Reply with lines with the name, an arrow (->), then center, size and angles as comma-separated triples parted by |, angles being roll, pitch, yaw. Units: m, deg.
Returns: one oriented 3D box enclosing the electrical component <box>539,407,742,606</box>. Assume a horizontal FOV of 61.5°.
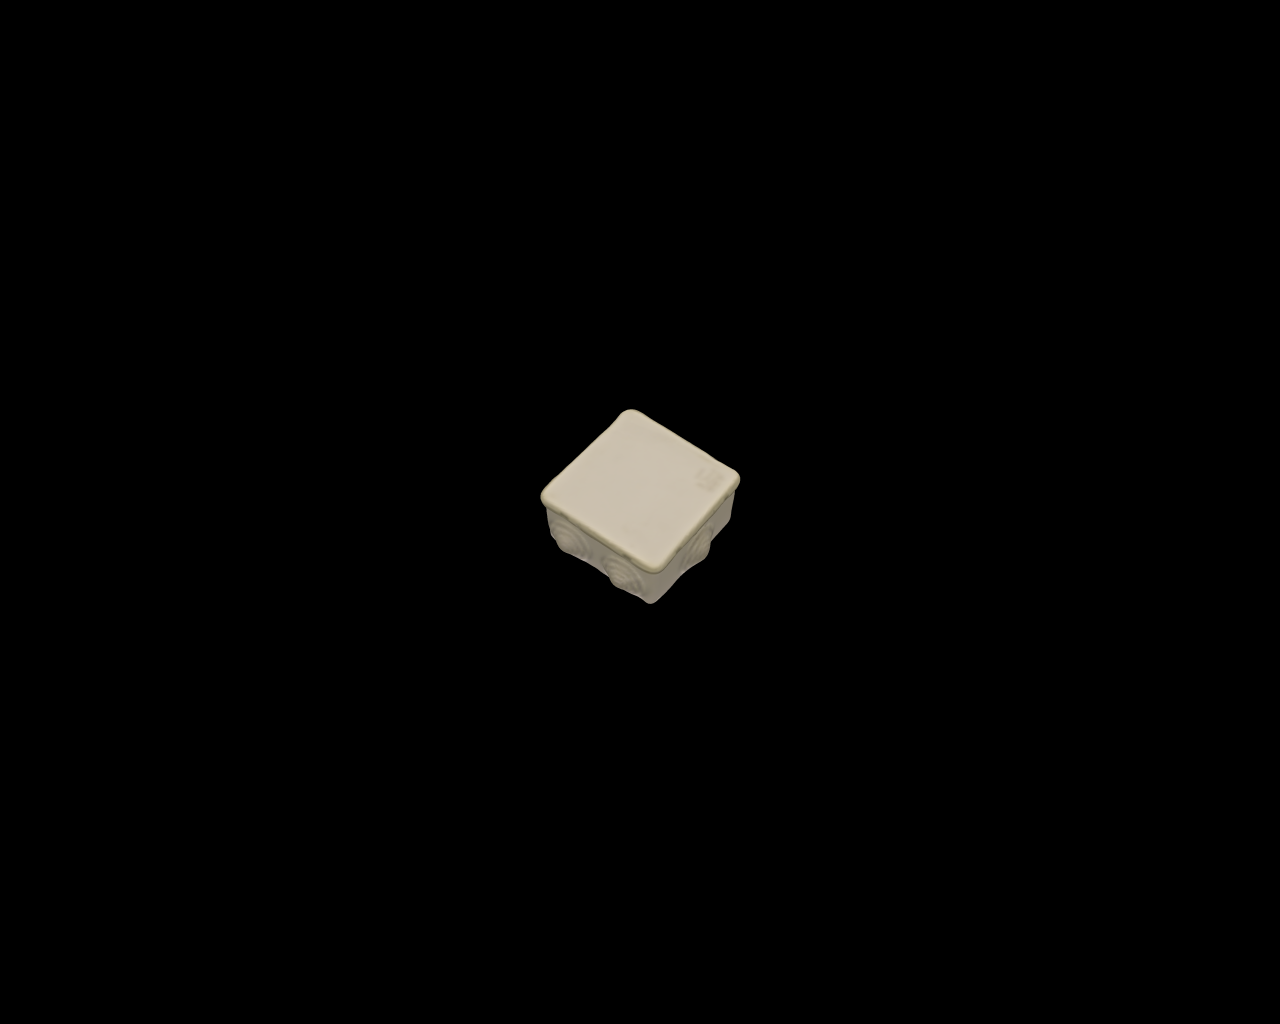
electrical component -> 0.001, -0.003, 0.650 | 0.100, 0.100, 0.048 | 33, -29, 21
